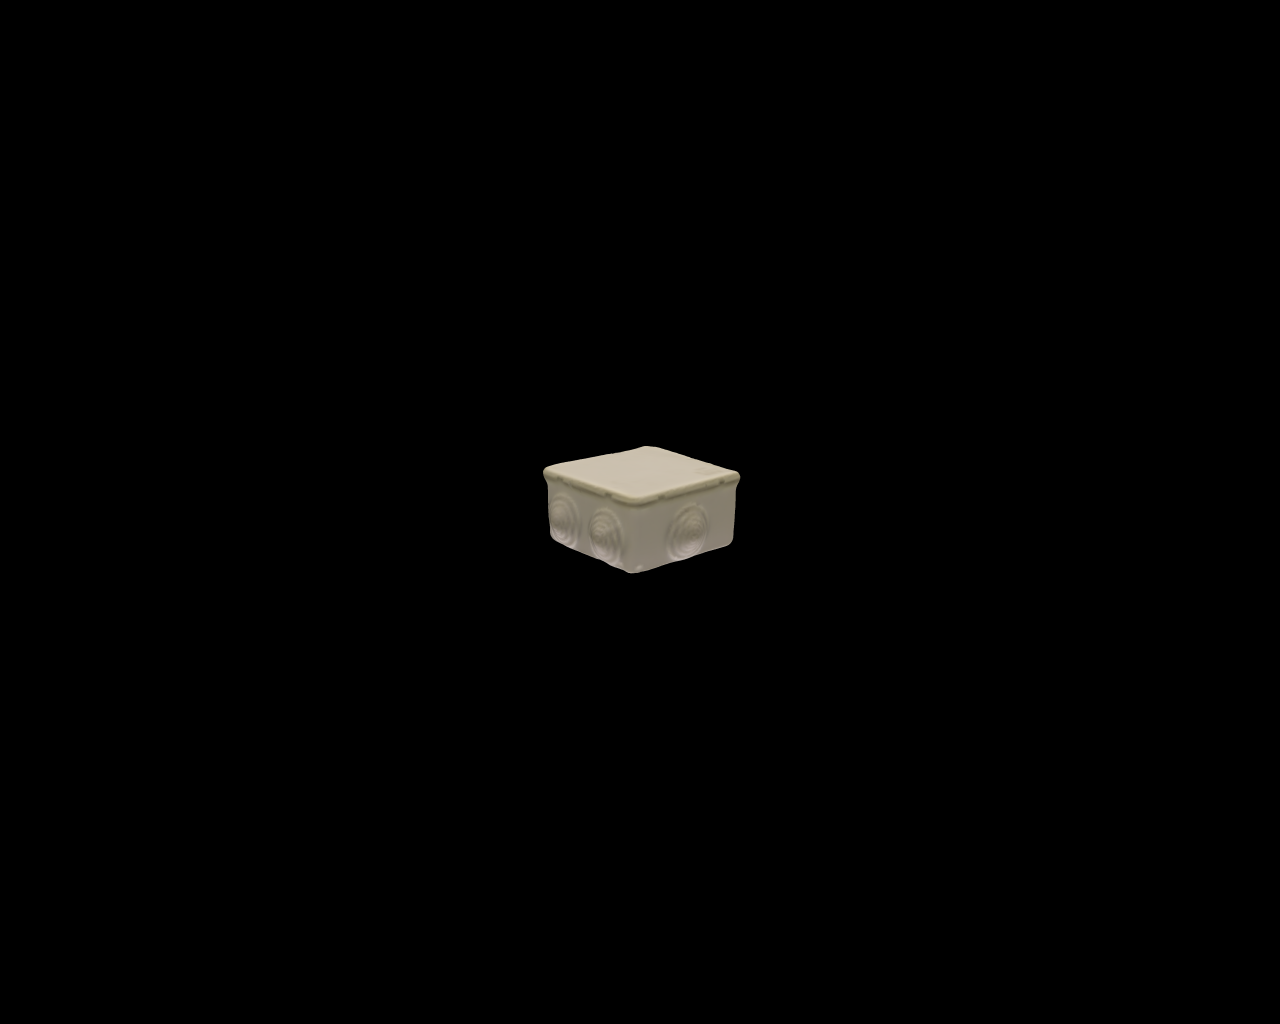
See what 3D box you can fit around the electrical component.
[{"bbox_3d":[0.001,-0.003,0.650,0.100,0.048,0.100,-14,22,-38],"label":"electrical component"}]
